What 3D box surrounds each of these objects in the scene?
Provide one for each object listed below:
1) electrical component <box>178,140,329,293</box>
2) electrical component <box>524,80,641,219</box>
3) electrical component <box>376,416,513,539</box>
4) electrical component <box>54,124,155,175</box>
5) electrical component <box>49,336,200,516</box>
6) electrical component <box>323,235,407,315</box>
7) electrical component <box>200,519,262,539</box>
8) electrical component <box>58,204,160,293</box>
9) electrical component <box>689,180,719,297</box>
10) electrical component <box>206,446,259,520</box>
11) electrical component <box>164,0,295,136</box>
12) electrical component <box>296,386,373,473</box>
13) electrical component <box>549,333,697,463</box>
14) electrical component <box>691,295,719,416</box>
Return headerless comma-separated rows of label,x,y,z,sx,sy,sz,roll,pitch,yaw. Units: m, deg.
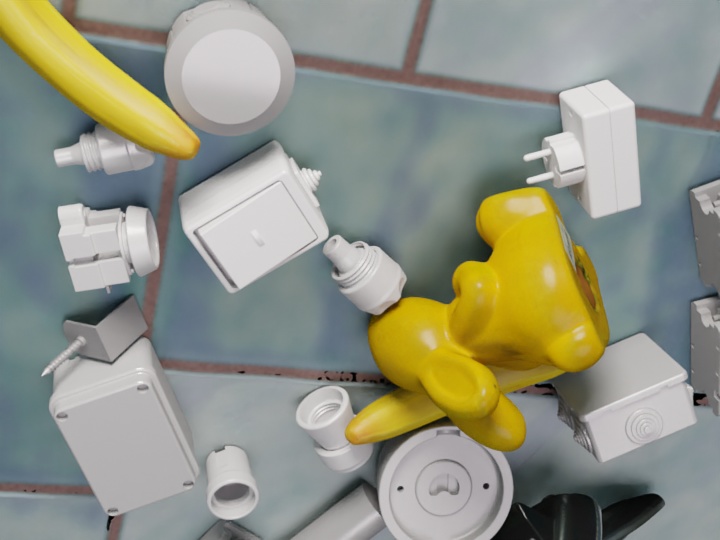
electrical component,-0.066,-0.038,0.727,0.096,0.061,0.061,-30,121,4
electrical component,0.154,-0.081,0.766,0.076,0.047,0.083,-16,122,-4
electrical component,0.064,0.170,0.871,0.108,0.060,0.108,-1,98,-8
electrical component,-0.166,-0.078,0.695,0.061,0.035,0.035,-12,121,-4
electrical component,-0.172,0.116,0.789,0.078,0.057,0.113,-19,122,-3
electrical component,0.000,0.000,0.775,0.043,0.043,0.062,-42,119,11
electrical component,-0.117,0.259,0.885,0.089,0.050,0.056,-46,120,9
electrical component,-0.167,-0.017,0.723,0.055,0.048,0.066,-9,121,-1
electrical component,0.296,-0.025,0.830,0.056,0.050,0.089,-20,122,-2
electrical component,-0.102,0.165,0.841,0.040,0.046,0.040,-6,120,-11
electrical component,-0.084,-0.129,0.677,0.080,0.051,0.080,-6,120,-11
electrical component,-0.019,0.125,0.840,0.045,0.045,0.055,-27,122,2
electrical component,0.208,0.101,0.853,0.100,0.099,0.048,-23,109,-1
electrical component,0.310,0.067,0.886,0.056,0.050,0.089,-14,121,-6
